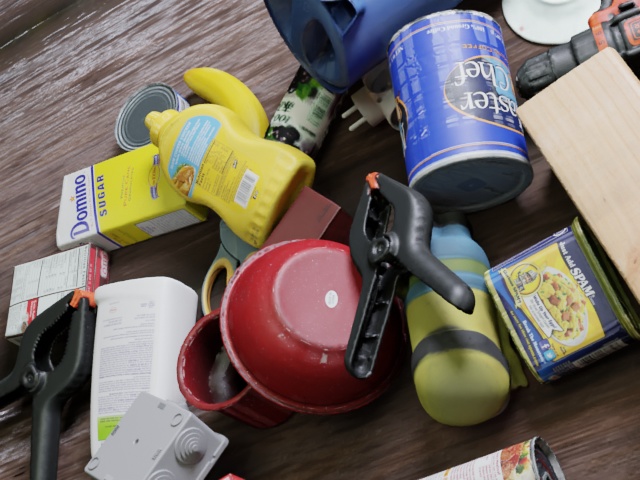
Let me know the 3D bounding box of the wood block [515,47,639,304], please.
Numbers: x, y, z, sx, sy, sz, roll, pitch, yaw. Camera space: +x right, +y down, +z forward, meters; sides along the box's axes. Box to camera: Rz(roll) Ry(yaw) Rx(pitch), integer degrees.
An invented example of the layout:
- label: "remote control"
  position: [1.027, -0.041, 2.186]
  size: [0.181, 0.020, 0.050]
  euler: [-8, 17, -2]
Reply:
- label: "wood block"
  position: [0.241, -0.033, 0.796]
  size: [0.090, 0.090, 0.206]
  euler: [-34, 51, 14]

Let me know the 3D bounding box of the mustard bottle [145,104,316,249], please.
- label: "mustard bottle"
  position: [-0.098, -0.075, 1.019]
  size: [0.192, 0.058, 0.096]
  euler: [33, 108, 28]

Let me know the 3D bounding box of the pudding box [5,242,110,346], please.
- label: "pudding box"
  position: [-0.277, 0.060, 1.127]
  size: [0.114, 0.039, 0.090]
  euler: [-14, 59, 25]

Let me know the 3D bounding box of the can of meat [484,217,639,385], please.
- label: "can of meat"
  position: [0.183, 0.048, 0.803]
  size: [0.084, 0.057, 0.102]
  euler: [-31, 69, 19]

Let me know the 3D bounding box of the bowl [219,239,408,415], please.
- label: "bowl"
  position: [0.002, 0.058, 0.869]
  size: [0.162, 0.055, 0.162]
  euler: [6, 60, -11]

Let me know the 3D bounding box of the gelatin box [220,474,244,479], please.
- label: "gelatin box"
  position: [-0.085, 0.234, 0.883]
  size: [0.089, 0.073, 0.030]
  euler: [-33, 52, 14]

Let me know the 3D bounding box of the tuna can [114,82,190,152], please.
- label: "tuna can"
  position: [-0.181, -0.127, 1.166]
  size: [0.086, 0.033, 0.086]
  euler: [-16, 58, 27]

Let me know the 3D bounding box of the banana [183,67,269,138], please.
- label: "banana"
  position: [-0.091, -0.125, 1.098]
  size: [0.069, 0.037, 0.198]
  euler: [-24, 50, 3]

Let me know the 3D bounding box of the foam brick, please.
- label: "foam brick"
  position: [-0.006, 0.001, 0.969]
  size: [0.053, 0.051, 0.078]
  euler: [33, 87, 39]

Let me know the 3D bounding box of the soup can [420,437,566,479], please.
- label: "soup can"
  position: [0.123, 0.191, 0.769]
  size: [0.102, 0.068, 0.068]
  euler: [-25, 54, 21]

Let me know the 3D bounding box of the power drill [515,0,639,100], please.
- label: "power drill"
  position: [0.238, -0.219, 0.902]
  size: [0.185, 0.057, 0.187]
  euler: [-18, 70, 17]

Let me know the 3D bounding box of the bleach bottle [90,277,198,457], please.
- label: "bleach bottle"
  position: [-0.174, 0.163, 0.987]
  size: [0.103, 0.068, 0.251]
  euler: [-10, 63, 29]

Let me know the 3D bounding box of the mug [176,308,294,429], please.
- label: "mug"
  position: [-0.054, 0.108, 0.923]
  size: [0.117, 0.081, 0.093]
  euler: [-37, 51, 12]

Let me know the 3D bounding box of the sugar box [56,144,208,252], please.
- label: "sugar box"
  position: [-0.198, -0.046, 1.126]
  size: [0.176, 0.048, 0.093]
  euler: [-16, 58, 25]

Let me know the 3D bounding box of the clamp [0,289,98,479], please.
- label: "clamp"
  position: [-0.285, 0.140, 1.065]
  size: [0.165, 0.036, 0.210]
  euler: [24, 92, 34]

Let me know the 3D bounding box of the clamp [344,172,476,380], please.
- label: "clamp"
  position: [0.065, 0.013, 0.817]
  size: [0.120, 0.039, 0.171]
  euler: [-24, 52, 33]

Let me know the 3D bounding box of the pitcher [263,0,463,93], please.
- label: "pitcher"
  position: [0.071, -0.252, 0.978]
  size: [0.242, 0.145, 0.149]
  euler: [-35, 58, -13]

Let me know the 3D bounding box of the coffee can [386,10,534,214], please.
- label: "coffee can"
  position: [0.116, -0.106, 0.900]
  size: [0.103, 0.102, 0.140]
  euler: [-19, 64, 25]

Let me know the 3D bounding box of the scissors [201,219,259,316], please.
- label: "scissors"
  position: [-0.073, -0.010, 1.043]
  size: [0.096, 0.016, 0.201]
  euler: [-8, 61, 28]
